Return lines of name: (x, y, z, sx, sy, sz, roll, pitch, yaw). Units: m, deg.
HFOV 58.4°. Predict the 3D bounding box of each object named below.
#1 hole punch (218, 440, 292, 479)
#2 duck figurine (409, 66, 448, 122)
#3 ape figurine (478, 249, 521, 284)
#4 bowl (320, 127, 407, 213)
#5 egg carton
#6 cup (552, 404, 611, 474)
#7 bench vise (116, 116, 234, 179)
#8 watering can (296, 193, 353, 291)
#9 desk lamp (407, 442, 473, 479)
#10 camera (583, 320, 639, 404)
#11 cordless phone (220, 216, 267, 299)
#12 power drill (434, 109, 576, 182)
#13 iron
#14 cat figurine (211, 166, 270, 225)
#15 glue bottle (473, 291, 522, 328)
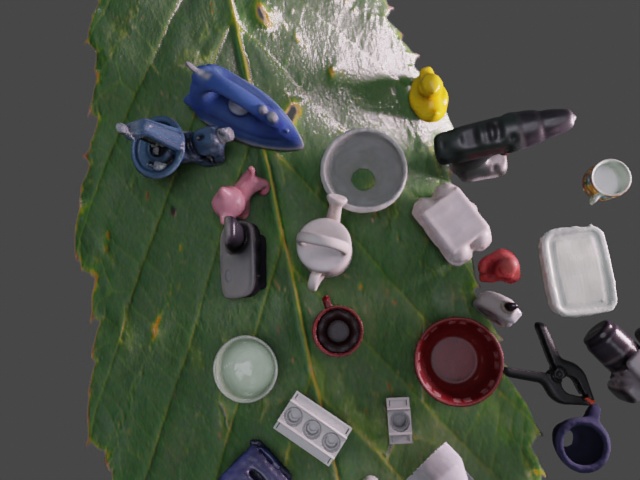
hole punch: (-0.117, 0.433, 1.035, 0.108, 0.091, 0.101, 44, 86, 9)
duck figurine: (0.216, -0.289, 1.125, 0.077, 0.086, 0.104, -13, 81, 2)
ape figurine: (0.340, 0.051, 1.064, 0.077, 0.092, 0.076, 37, 85, 8)
bowl: (0.085, -0.128, 1.115, 0.167, 0.075, 0.167, 0, 81, 4)
egg carton: (0.253, -0.031, 1.093, 0.107, 0.069, 0.150, -36, 81, -2)
cup: (0.453, 0.341, 1.012, 0.091, 0.095, 0.118, 23, 84, 7)
bench vise: (-0.277, -0.197, 1.074, 0.207, 0.220, 0.121, -29, 81, -1)
watering can: (0.007, 0.003, 1.039, 0.101, 0.194, 0.173, -6, 81, 3)
desk lamp: (0.224, 0.435, 0.952, 0.118, 0.213, 0.203, -44, 81, -3)
camera: (0.558, 0.200, 1.023, 0.143, 0.101, 0.136, -44, 81, -3)
cordless phone: (-0.156, 0.031, 1.050, 0.094, 0.185, 0.147, -6, 81, 3)
power drill: (0.316, -0.172, 1.039, 0.229, 0.208, 0.075, -11, 81, 2)
iron: (-0.147, -0.263, 1.115, 0.258, 0.141, 0.119, 30, 84, 7)
cat figurine: (-0.160, -0.088, 1.102, 0.067, 0.118, 0.128, 35, 85, 8)
glue bottle: (0.322, 0.121, 1.013, 0.078, 0.173, 0.037, 40, 86, 9)
